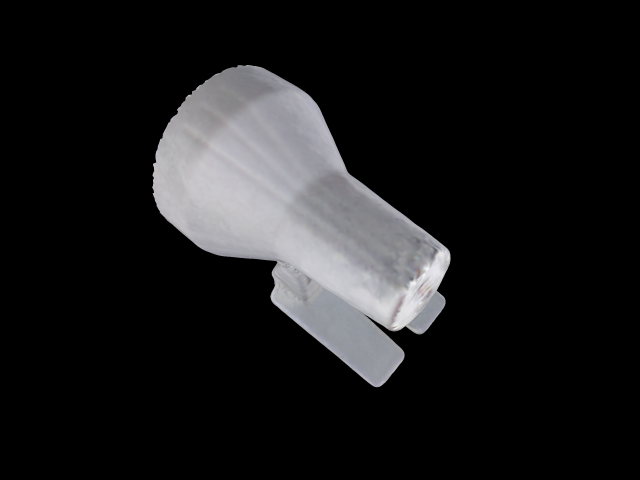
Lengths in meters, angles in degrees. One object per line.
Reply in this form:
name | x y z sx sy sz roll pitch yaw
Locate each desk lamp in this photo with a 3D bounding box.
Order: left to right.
desk lamp | 0.004 0.001 0.400 0.203 0.213 0.118 38 81 8
